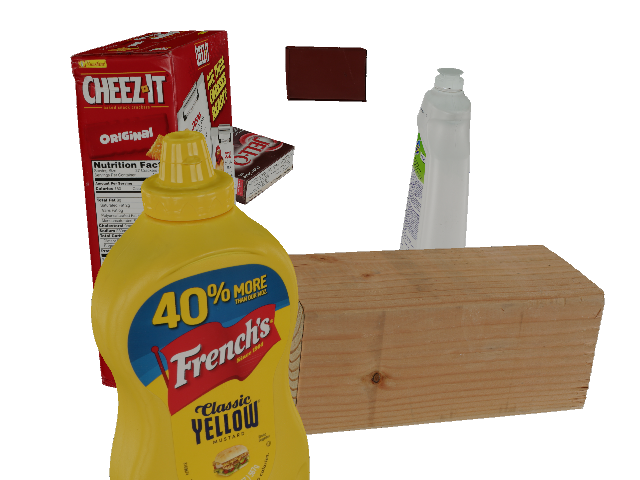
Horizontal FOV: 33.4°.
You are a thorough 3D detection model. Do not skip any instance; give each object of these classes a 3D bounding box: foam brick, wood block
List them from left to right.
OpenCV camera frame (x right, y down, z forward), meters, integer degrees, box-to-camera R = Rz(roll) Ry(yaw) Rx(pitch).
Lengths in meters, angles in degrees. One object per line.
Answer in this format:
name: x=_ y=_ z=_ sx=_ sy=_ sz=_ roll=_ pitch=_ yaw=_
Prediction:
foam brick: x=0.005 y=-0.163 z=1.045 sx=0.078 sy=0.051 sz=0.053 roll=1 pitch=12 yaw=-3
wood block: x=0.071 y=0.062 z=0.711 sx=0.205 sy=0.091 sz=0.090 roll=-2 pitch=22 yaw=-18

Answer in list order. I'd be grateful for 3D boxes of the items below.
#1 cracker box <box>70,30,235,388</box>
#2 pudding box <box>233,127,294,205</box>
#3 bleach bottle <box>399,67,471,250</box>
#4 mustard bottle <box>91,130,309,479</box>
cracker box: x=-0.105 y=-0.027 z=0.720 sx=0.072 sy=0.214 sz=0.164 roll=-1 pitch=15 yaw=7
pudding box: x=-0.097 y=-0.092 z=1.292 sx=0.090 sy=0.039 sz=0.113 roll=19 pitch=37 yaw=23
bleach bottle: x=0.133 y=-0.064 z=1.190 sx=0.068 sy=0.251 sz=0.102 roll=-1 pitch=24 yaw=-11
mustard bottle: x=-0.056 y=0.044 z=0.495 sx=0.096 sy=0.192 sz=0.058 roll=-12 pitch=22 yaw=-25
